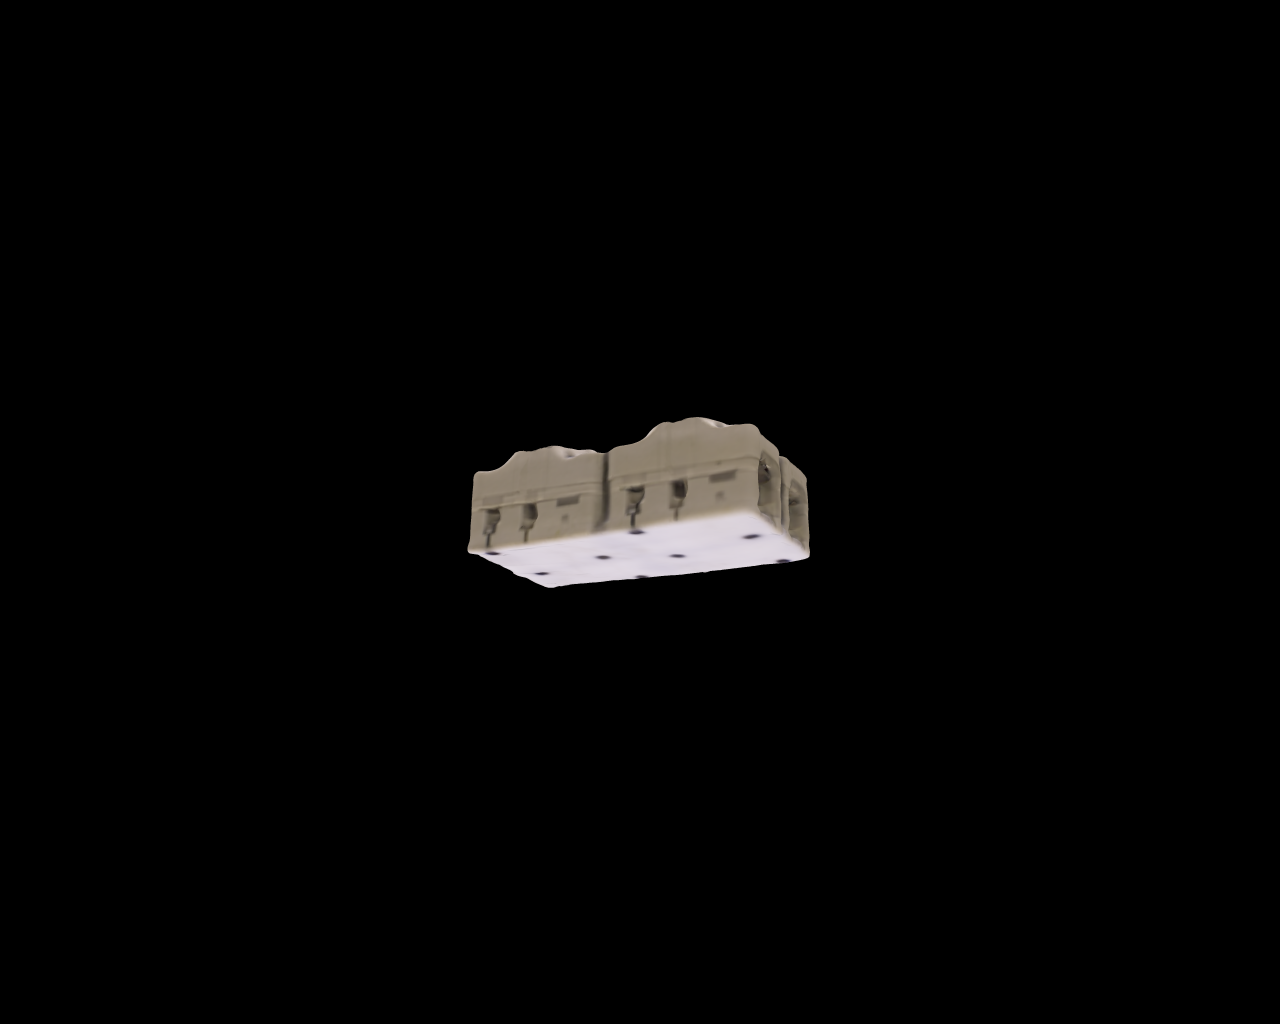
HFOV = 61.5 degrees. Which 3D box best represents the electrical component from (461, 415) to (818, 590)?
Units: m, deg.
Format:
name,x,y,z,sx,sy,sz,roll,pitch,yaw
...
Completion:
name,x,y,z,sx,sy,sz,roll,pitch,yaw
electrical component,0.001,-0.003,0.650,0.186,0.060,0.105,-8,-19,24
